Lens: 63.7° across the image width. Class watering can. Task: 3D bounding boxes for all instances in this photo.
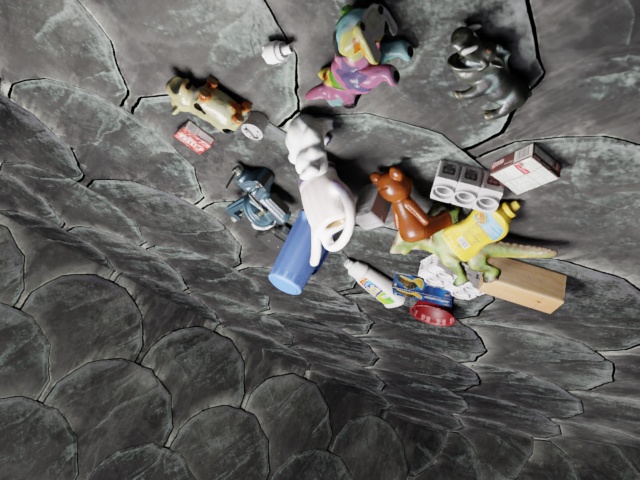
[{"bbox_3d":[0.004,-0.068,1.351,0.104,0.227,0.342,-10,162,-23],"label":"watering can"}]

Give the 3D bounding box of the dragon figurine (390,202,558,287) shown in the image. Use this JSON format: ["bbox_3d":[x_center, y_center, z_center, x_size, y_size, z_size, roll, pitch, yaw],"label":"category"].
[{"bbox_3d":[0.373,-0.004,1.349,0.407,0.125,0.239,-17,127,37],"label":"dragon figurine"}]

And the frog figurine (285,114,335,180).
[{"bbox_3d":[-0.033,-0.206,1.183,0.122,0.163,0.135,31,151,-15],"label":"frog figurine"}]
